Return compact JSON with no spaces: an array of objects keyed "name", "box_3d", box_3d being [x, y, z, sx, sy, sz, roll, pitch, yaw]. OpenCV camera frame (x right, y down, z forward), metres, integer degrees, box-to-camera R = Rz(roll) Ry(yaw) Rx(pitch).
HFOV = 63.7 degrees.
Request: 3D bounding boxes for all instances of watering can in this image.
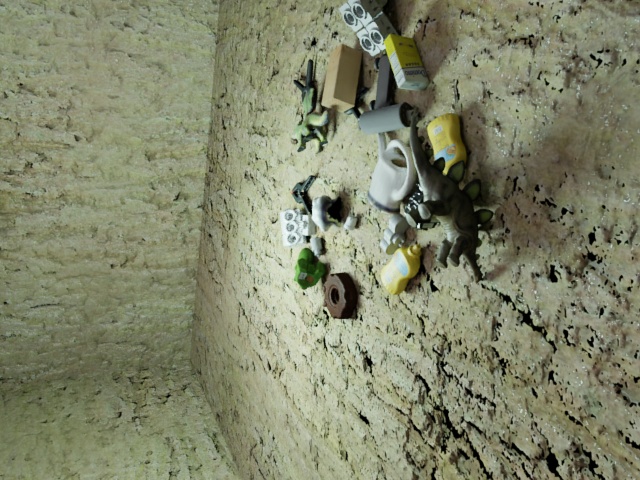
[{"name":"watering can","box_3d":[0.215,-0.220,1.628,0.355,0.104,0.220,-112,35,-56]}]

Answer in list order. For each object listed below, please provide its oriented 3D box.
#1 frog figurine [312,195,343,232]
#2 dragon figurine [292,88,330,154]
[{"name":"frog figurine","box_3d":[0.006,-0.100,1.990,0.159,0.124,0.136,-7,103,50]},{"name":"dragon figurine","box_3d":[-0.038,-0.487,2.033,0.404,0.122,0.246,132,131,-63]}]
